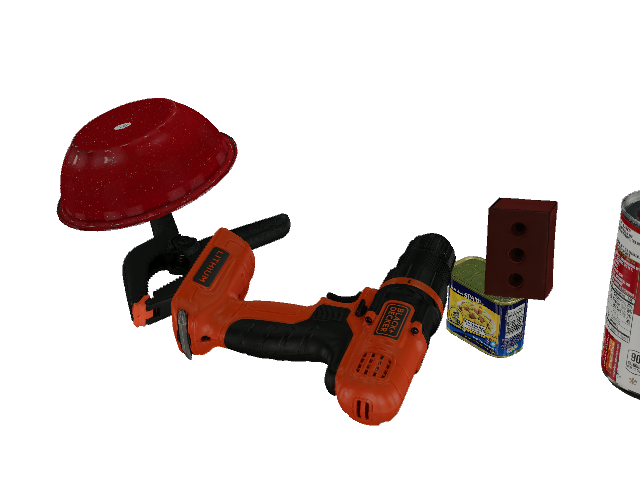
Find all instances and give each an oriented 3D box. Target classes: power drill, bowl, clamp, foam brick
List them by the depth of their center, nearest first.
[{"bbox_3d":[-0.003,0.044,0.800,0.188,0.057,0.184,11,41,18],"label":"power drill"},{"bbox_3d":[-0.154,-0.073,0.889,0.162,0.055,0.162,-15,30,8],"label":"bowl"},{"bbox_3d":[0.170,0.007,0.903,0.053,0.078,0.051,4,15,19],"label":"foam brick"},{"bbox_3d":[-0.145,0.009,1.070,0.165,0.036,0.209,19,39,17],"label":"clamp"}]

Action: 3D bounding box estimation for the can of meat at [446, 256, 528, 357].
[{"bbox_3d":[0.195,0.079,1.252,0.057,0.084,0.102,-23,37,-34],"label":"can of meat"}]

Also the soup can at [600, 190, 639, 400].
[{"bbox_3d":[0.192,0.030,0.581,0.068,0.102,0.068,0,24,0],"label":"soup can"}]
